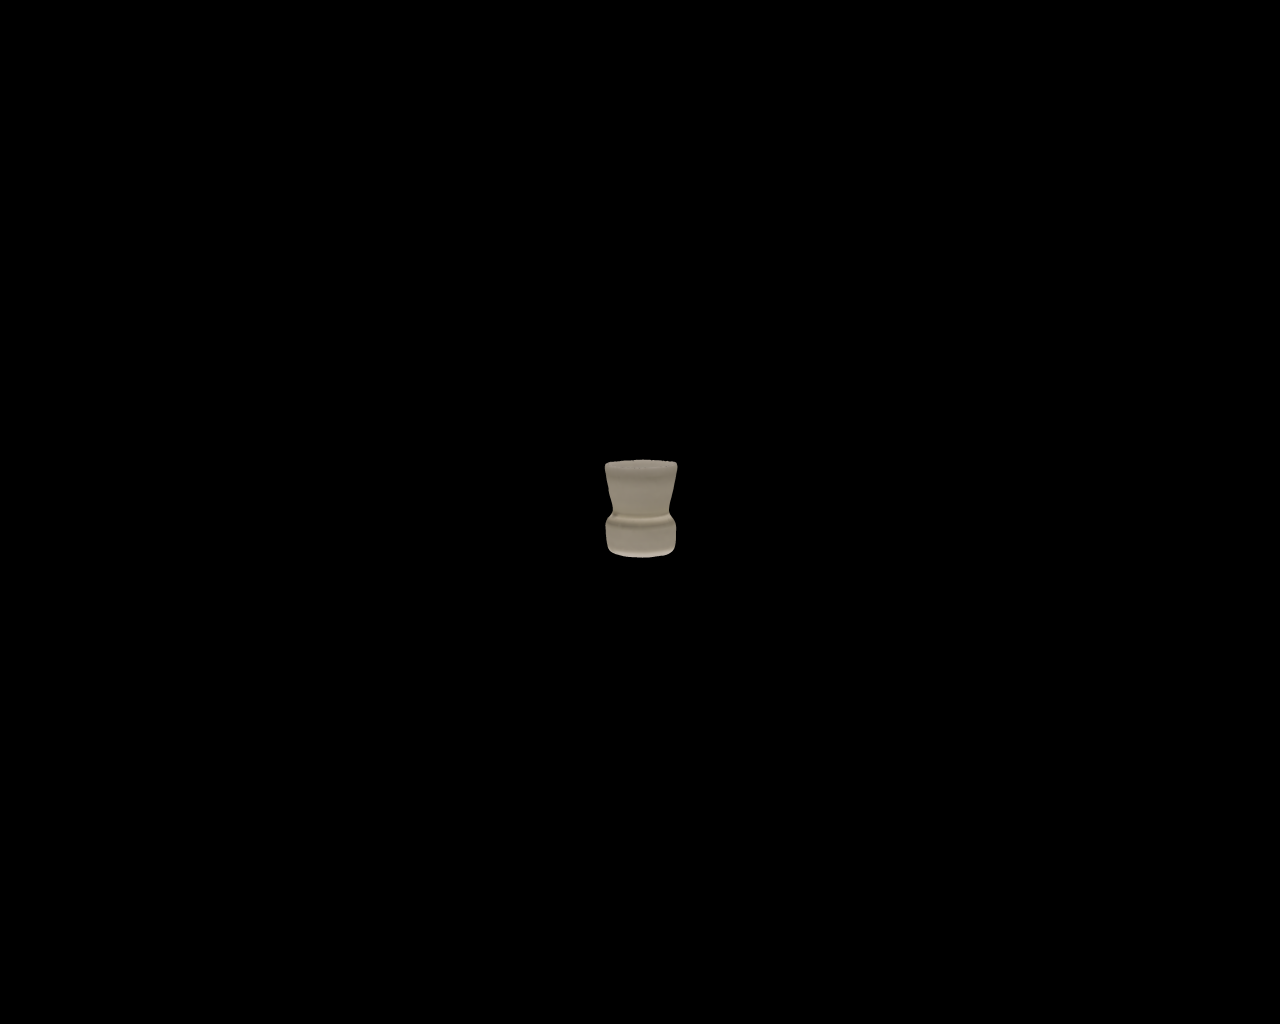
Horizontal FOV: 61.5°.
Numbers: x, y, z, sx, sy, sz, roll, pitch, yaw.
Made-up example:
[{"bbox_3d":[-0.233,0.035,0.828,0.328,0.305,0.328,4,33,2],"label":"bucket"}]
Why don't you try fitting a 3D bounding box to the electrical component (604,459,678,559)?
[{"bbox_3d":[0.001,-0.003,0.650,0.045,0.055,0.045,0,9,0],"label":"electrical component"}]
